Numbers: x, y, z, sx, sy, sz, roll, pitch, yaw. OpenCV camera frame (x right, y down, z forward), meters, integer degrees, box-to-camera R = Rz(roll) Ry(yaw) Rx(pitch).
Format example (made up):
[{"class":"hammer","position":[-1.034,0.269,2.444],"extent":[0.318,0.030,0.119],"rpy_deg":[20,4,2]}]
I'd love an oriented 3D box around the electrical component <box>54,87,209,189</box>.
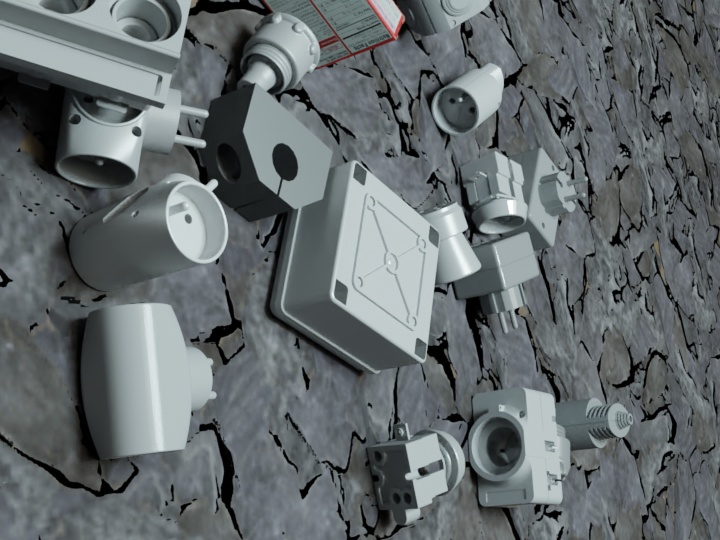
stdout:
[{"class":"electrical component","position":[-0.122,-0.085,0.590],"extent":[0.079,0.044,0.077],"rpy_deg":[10,68,-20]}]

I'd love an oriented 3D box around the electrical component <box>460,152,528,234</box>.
[{"class":"electrical component","position":[0.117,-0.064,0.922],"extent":[0.066,0.048,0.055],"rpy_deg":[18,57,-50]}]

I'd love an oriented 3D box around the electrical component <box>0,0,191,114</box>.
[{"class":"electrical component","position":[-0.151,-0.124,0.527],"extent":[0.121,0.063,0.078],"rpy_deg":[16,63,-18]}]

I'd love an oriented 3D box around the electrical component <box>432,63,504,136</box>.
[{"class":"electrical component","position":[0.098,-0.149,0.925],"extent":[0.081,0.043,0.043],"rpy_deg":[-42,113,-51]}]

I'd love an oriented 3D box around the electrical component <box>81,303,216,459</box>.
[{"class":"electrical component","position":[-0.107,0.060,0.580],"extent":[0.079,0.043,0.077],"rpy_deg":[5,75,-53]}]

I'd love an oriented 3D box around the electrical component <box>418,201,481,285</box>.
[{"class":"electrical component","position":[0.065,-0.021,0.837],"extent":[0.045,0.045,0.055],"rpy_deg":[-30,103,-53]}]

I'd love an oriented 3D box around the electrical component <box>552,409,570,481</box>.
[{"class":"electrical component","position":[0.156,0.146,0.908],"extent":[0.043,0.043,0.062],"rpy_deg":[34,52,-43]}]

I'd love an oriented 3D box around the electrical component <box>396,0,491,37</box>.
[{"class":"electrical component","position":[0.064,-0.231,0.876],"extent":[0.051,0.080,0.080],"rpy_deg":[61,38,-29]}]

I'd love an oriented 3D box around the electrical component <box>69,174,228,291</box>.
[{"class":"electrical component","position":[-0.105,-0.027,0.582],"extent":[0.043,0.077,0.079],"rpy_deg":[61,38,-20]}]

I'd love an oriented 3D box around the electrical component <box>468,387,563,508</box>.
[{"class":"electrical component","position":[0.123,0.142,0.858],"extent":[0.056,0.050,0.089],"rpy_deg":[18,64,-50]}]

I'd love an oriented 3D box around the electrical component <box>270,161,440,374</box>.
[{"class":"electrical component","position":[0.000,0.000,0.733],"extent":[0.109,0.056,0.108],"rpy_deg":[37,51,-42]}]

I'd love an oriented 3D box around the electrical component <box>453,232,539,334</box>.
[{"class":"electrical component","position":[0.115,0.014,0.892],"extent":[0.066,0.047,0.076],"rpy_deg":[-18,94,-54]}]

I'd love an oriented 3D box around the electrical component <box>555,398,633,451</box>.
[{"class":"electrical component","position":[0.198,0.134,0.936],"extent":[0.043,0.081,0.043],"rpy_deg":[22,62,-49]}]

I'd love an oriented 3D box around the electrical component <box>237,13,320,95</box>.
[{"class":"electrical component","position":[-0.059,-0.136,0.710],"extent":[0.048,0.048,0.062],"rpy_deg":[55,48,-27]}]

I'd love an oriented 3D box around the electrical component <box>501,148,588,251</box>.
[{"class":"electrical component","position":[0.169,-0.066,0.966],"extent":[0.047,0.076,0.083],"rpy_deg":[45,46,-36]}]

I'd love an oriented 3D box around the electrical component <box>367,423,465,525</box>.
[{"class":"electrical component","position":[0.041,0.138,0.754],"extent":[0.055,0.048,0.066],"rpy_deg":[-9,86,-47]}]
